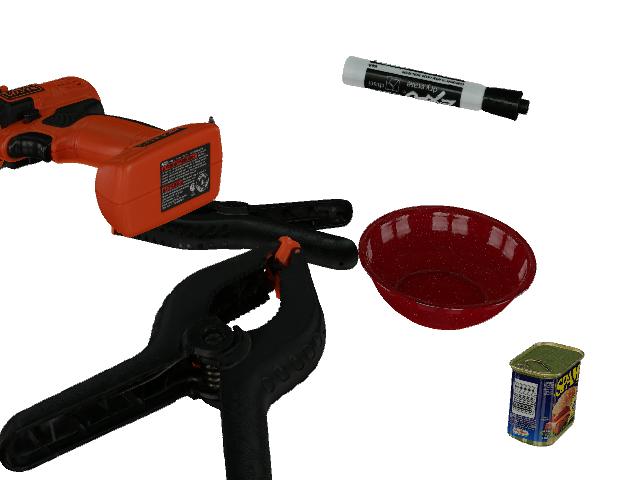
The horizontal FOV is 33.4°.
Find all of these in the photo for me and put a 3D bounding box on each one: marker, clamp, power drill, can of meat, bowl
[{"bbox_3d":[0.074,-0.098,0.687,0.121,0.020,0.020,14,3,14],"label":"marker"},{"bbox_3d":[-0.066,-0.010,0.874,0.210,0.036,0.164,2,13,-7],"label":"clamp"},{"bbox_3d":[-0.175,-0.059,0.714,0.188,0.057,0.184,20,32,30],"label":"power drill"},{"bbox_3d":[-0.040,0.061,0.465,0.120,0.039,0.171,27,48,20],"label":"clamp"},{"bbox_3d":[0.243,0.166,1.158,0.058,0.084,0.101,11,17,31],"label":"can of meat"},{"bbox_3d":[0.113,0.033,0.979,0.162,0.055,0.162,2,35,-2],"label":"bowl"}]
